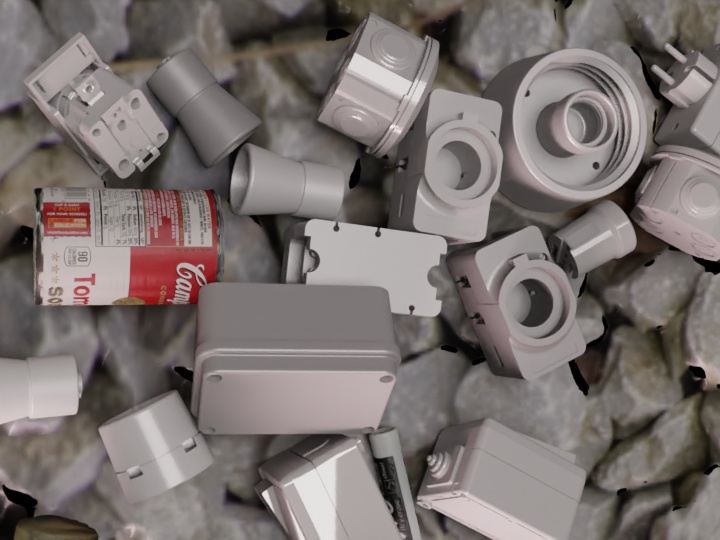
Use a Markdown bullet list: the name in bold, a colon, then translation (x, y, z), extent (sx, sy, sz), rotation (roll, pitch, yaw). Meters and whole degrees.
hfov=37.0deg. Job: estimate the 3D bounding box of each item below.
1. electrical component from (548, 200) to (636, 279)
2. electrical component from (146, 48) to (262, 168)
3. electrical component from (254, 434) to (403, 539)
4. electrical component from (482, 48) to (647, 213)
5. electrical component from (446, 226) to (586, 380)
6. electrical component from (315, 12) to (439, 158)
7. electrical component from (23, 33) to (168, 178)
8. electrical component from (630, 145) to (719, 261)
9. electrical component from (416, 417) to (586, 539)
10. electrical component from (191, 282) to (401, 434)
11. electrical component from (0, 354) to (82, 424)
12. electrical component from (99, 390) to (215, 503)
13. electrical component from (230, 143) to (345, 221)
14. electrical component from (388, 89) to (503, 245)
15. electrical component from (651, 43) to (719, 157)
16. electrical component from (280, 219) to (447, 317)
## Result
- **electrical component**: translation (0.156, -0.020, 0.726), extent (0.046, 0.040, 0.040), rotation (-29, 97, -11)
- **electrical component**: translation (-0.096, -0.099, 0.645), extent (0.044, 0.044, 0.065), rotation (-41, 96, -15)
- **electrical component**: translation (-0.017, 0.153, 0.651), extent (0.061, 0.062, 0.096), rotation (-27, 96, -17)
- **electrical component**: translation (0.138, -0.094, 0.710), extent (0.108, 0.060, 0.108), rotation (1, 88, -18)
- **electrical component**: translation (0.103, 0.021, 0.697), extent (0.050, 0.056, 0.089), rotation (-25, 96, -17)
- **electrical component**: translation (0.011, -0.114, 0.660), extent (0.051, 0.080, 0.080), rotation (26, 81, -11)
- **electrical component**: translation (-0.146, -0.087, 0.608), extent (0.042, 0.064, 0.081), rotation (-46, 144, -13)
- **electrical component**: translation (0.227, -0.046, 0.729), extent (0.080, 0.080, 0.051), rotation (32, 84, -15)
- **electrical component**: translation (0.085, 0.131, 0.681), extent (0.096, 0.062, 0.061), rotation (30, 65, -15)
- **electrical component**: translation (-0.039, 0.053, 0.617), extent (0.113, 0.078, 0.057), rotation (1, 53, -11)
- **electrical component**: translation (-0.191, 0.067, 0.608), extent (0.065, 0.044, 0.044), rotation (-3, 89, -23)
- **electrical component**: translation (-0.119, 0.101, 0.624), extent (0.055, 0.055, 0.047), rotation (-26, 92, -17)
- **electrical component**: translation (-0.043, -0.051, 0.660), extent (0.065, 0.044, 0.044), rotation (8, 86, -22)
- **electrical component**: translation (0.055, -0.064, 0.685), extent (0.050, 0.056, 0.089), rotation (9, 85, -18)
- **electrical component**: translation (0.236, -0.127, 0.751), extent (0.076, 0.047, 0.083), rotation (34, 79, -14)
- **electrical component**: translation (0.000, 0.000, 0.664), extent (0.089, 0.056, 0.050), rotation (7, 86, -18)
